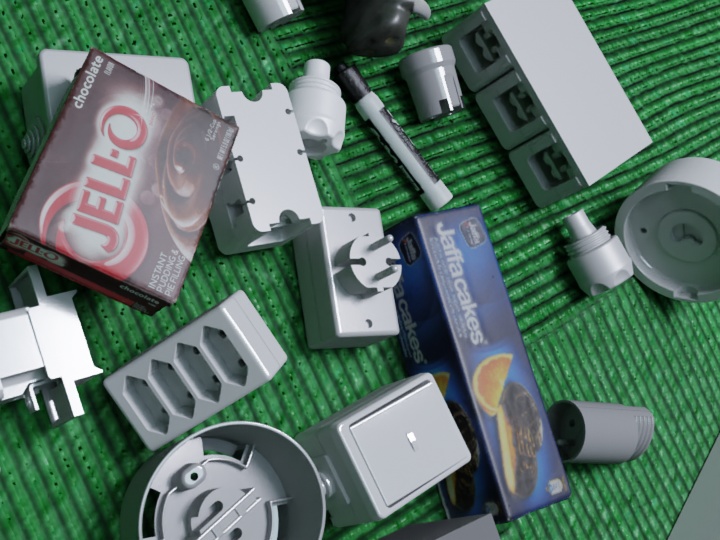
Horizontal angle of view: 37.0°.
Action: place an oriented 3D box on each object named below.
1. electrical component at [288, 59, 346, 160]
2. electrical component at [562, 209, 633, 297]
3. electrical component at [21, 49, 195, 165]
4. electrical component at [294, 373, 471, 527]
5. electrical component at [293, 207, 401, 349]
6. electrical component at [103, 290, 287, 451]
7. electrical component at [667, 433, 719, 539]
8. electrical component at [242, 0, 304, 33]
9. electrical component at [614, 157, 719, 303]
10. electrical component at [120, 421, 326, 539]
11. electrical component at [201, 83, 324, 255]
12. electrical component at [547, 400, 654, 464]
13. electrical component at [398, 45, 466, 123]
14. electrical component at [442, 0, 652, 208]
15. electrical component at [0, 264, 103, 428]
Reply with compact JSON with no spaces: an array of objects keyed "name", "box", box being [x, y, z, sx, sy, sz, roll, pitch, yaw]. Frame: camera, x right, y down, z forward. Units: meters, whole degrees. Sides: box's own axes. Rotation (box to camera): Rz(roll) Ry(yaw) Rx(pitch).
[{"name":"electrical component","box":[-0.030,-0.107,0.701,0.043,0.043,0.062,17,64,-28]},{"name":"electrical component","box":[0.174,-0.015,0.806,0.043,0.043,0.062,-30,90,-37]},{"name":"electrical component","box":[-0.141,-0.073,0.613,0.100,0.048,0.099,-4,76,-34]},{"name":"electrical component","box":[0.011,0.110,0.644,0.096,0.061,0.061,-25,89,-37]},{"name":"electrical component","box":[0.000,0.000,0.665,0.047,0.076,0.083,0,74,-34]},{"name":"electrical component","box":[-0.085,0.050,0.599,0.047,0.083,0.075,57,15,-5]},{"name":"electrical component","box":[0.300,0.176,0.795,0.061,0.089,0.150,48,55,-11]},{"name":"electrical component","box":[-0.062,-0.185,0.710,0.040,0.040,0.046,-30,98,-37]},{"name":"electrical component","box":[0.260,-0.036,0.833,0.108,0.108,0.060,52,48,-8]},{"name":"electrical component","box":[-0.076,0.133,0.575,0.099,0.064,0.099,10,71,-32]},{"name":"electrical component","box":[-0.067,-0.060,0.653,0.050,0.056,0.089,-11,80,-36]},{"name":"electrical component","box":[0.174,0.115,0.761,0.081,0.043,0.043,8,70,-32]},{"name":"electrical component","box":[0.053,-0.132,0.769,0.040,0.040,0.046,-17,90,-36]},{"name":"electrical component","box":[0.138,-0.134,0.811,0.089,0.062,0.150,-32,93,-37]},{"name":"electrical component","box":[-0.175,0.044,0.556,0.064,0.042,0.081,-16,83,-33]}]
